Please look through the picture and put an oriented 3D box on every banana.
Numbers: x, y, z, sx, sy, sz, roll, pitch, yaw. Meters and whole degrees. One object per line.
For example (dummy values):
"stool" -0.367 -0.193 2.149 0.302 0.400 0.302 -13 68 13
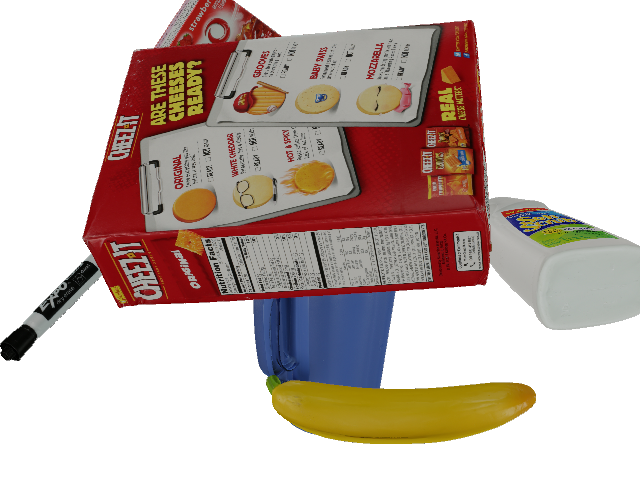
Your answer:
"banana" 0.048 0.114 0.741 0.198 0.037 0.069 2 29 14

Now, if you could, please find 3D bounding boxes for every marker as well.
"marker" -0.206 0.050 0.831 0.020 0.020 0.121 0 36 36

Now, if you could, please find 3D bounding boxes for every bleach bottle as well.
"bleach bottle" 0.188 0.006 0.950 0.102 0.068 0.251 -6 16 -12

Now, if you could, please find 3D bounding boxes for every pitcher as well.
"pitcher" 0.004 0.082 1.067 0.149 0.243 0.145 -2 35 -7

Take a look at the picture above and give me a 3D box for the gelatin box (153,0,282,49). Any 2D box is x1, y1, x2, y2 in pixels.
"gelatin box" -0.083 -0.138 0.803 0.073 0.089 0.030 31 6 -32

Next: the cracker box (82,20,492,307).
"cracker box" -0.012 -0.046 0.620 0.214 0.164 0.072 -4 -43 9
